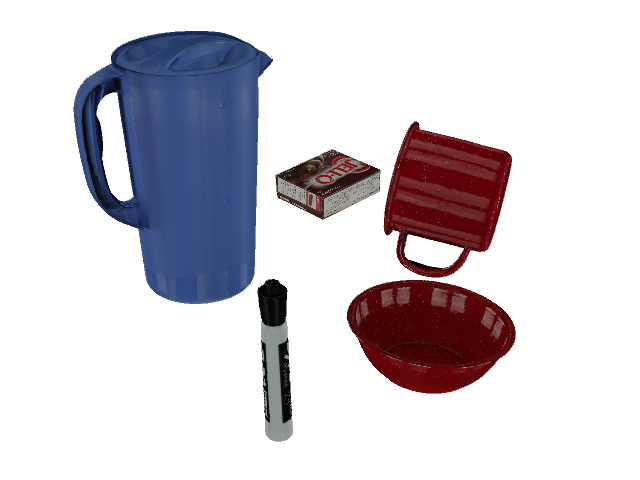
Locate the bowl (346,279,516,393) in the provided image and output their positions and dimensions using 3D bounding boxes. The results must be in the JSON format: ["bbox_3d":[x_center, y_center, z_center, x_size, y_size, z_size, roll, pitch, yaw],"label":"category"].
[{"bbox_3d":[0.104,0.100,1.031,0.162,0.055,0.162,3,27,-2],"label":"bowl"}]

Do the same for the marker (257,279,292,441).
[{"bbox_3d":[-0.029,0.078,0.693,0.020,0.121,0.020,-1,30,0],"label":"marker"}]

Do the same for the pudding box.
[{"bbox_3d":[0.011,-0.076,1.414,0.090,0.039,0.113,26,42,38],"label":"pudding box"}]

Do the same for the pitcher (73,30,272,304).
[{"bbox_3d":[-0.129,-0.064,0.998,0.149,0.243,0.144,7,28,13],"label":"pitcher"}]

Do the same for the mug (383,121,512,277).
[{"bbox_3d":[0.098,-0.028,0.835,0.081,0.117,0.093,15,-10,12],"label":"mug"}]
